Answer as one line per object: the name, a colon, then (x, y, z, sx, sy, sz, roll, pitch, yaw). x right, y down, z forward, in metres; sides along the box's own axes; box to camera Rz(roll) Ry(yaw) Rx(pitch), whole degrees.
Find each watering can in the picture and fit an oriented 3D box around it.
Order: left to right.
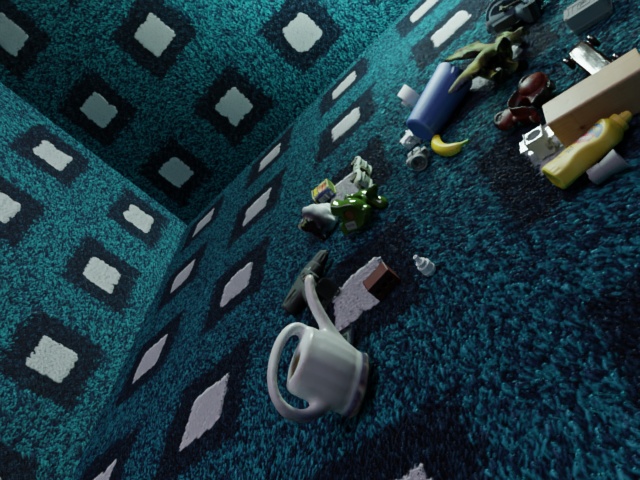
watering can: (0.011, 0.244, 1.138, 0.102, 0.224, 0.356, -54, 12, 46)

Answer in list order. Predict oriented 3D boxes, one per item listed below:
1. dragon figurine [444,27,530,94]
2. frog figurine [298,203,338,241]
dragon figurine: (0.487, -0.553, 1.586, 0.413, 0.120, 0.245, -29, 26, -15)
frog figurine: (0.006, -0.093, 1.854, 0.138, 0.120, 0.163, 9, 44, 28)
